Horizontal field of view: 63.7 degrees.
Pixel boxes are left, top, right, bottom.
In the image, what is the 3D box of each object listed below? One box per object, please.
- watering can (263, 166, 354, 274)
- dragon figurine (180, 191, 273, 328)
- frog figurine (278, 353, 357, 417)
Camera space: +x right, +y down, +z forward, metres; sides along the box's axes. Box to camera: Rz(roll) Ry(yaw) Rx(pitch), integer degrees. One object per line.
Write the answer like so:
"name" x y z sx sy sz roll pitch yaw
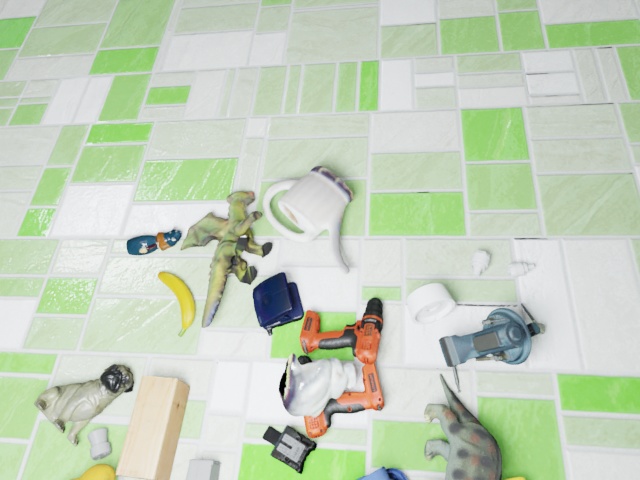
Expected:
"watering can" 0.004 -0.069 1.376 0.351 0.102 0.227 37 72 26
"dragon figurine" -0.276 0.023 1.392 0.244 0.120 0.417 13 60 35
"frog figurine" 0.000 0.313 1.090 0.159 0.136 0.124 11 15 -9
